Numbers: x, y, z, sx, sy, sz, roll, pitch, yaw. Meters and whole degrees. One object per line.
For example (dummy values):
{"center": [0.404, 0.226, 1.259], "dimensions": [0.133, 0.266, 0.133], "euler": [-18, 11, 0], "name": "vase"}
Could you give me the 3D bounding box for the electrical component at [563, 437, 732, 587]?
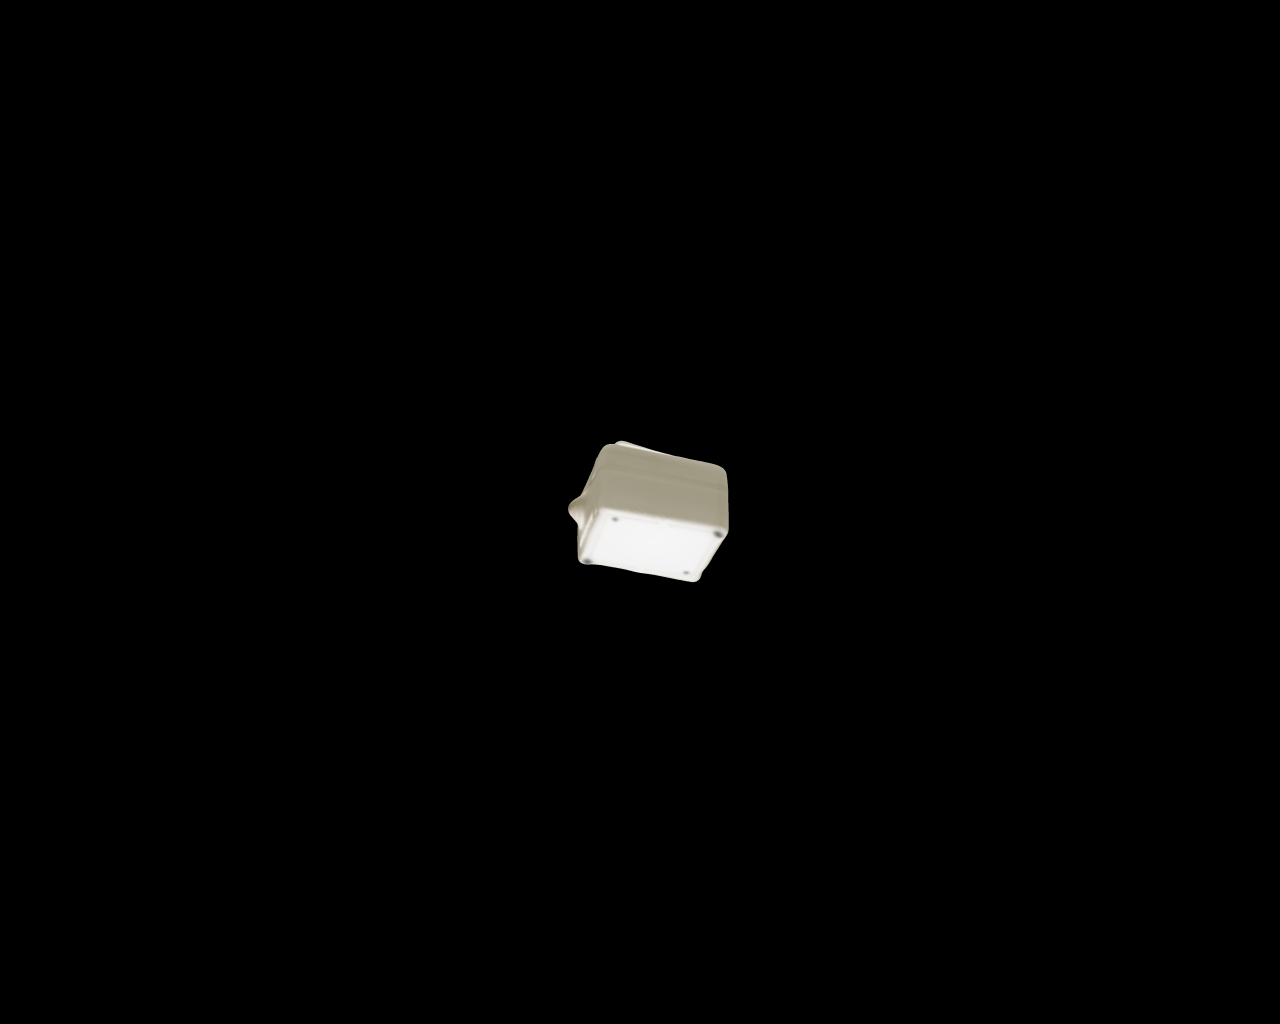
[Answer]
{"center": [0.001, -0.003, 0.650], "dimensions": [0.096, 0.061, 0.061], "euler": [11, -39, -13], "name": "electrical component"}
